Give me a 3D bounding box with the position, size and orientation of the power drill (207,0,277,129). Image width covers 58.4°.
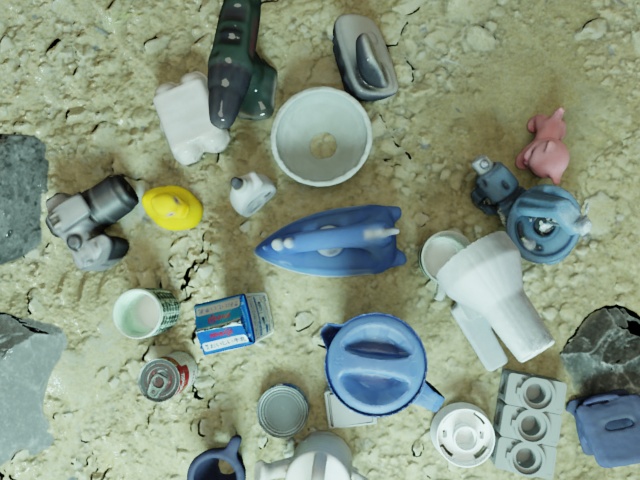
[{"bbox_3d":[-0.123,-0.265,0.911,0.075,0.208,0.230,4,86,5],"label":"power drill"}]

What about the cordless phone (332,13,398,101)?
[{"bbox_3d":[0.070,-0.308,0.912,0.094,0.185,0.147,-21,84,3],"label":"cordless phone"}]

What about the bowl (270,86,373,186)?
[{"bbox_3d":[0.005,-0.167,0.962,0.167,0.075,0.167,0,86,4],"label":"bowl"}]

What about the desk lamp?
[{"bbox_3d":[0.264,0.097,0.854,0.118,0.213,0.203,-31,84,1],"label":"desk lamp"}]

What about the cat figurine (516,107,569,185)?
[{"bbox_3d":[0.365,-0.150,0.914,0.067,0.118,0.128,17,87,5],"label":"cat figurine"}]

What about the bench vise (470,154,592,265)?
[{"bbox_3d":[0.308,-0.043,0.858,0.207,0.220,0.121,28,88,6],"label":"bench vise"}]

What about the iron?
[{"bbox_3d":[0.008,0.003,0.915,0.258,0.141,0.119,-7,85,4],"label":"iron"}]

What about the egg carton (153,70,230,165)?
[{"bbox_3d":[-0.221,-0.209,0.983,0.107,0.069,0.150,-23,84,2],"label":"egg carton"}]

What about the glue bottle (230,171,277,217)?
[{"bbox_3d":[-0.116,-0.080,0.914,0.078,0.173,0.037,-41,84,0],"label":"glue bottle"}]

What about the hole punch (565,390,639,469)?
[{"bbox_3d":[0.455,0.290,0.888,0.108,0.091,0.101,-14,85,3],"label":"hole punch"}]

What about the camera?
[{"bbox_3d":[-0.374,-0.038,0.965,0.137,0.101,0.143,-34,84,1],"label":"camera"}]

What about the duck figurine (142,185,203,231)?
[{"bbox_3d":[-0.257,-0.058,0.966,0.104,0.086,0.077,20,87,5],"label":"duck figurine"}]

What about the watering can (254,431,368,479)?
[{"bbox_3d":[-0.010,0.364,0.863,0.173,0.194,0.101,-13,85,3],"label":"watering can"}]

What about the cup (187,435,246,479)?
[{"bbox_3d":[-0.152,0.360,0.923,0.091,0.095,0.118,26,88,6],"label":"cup"}]
